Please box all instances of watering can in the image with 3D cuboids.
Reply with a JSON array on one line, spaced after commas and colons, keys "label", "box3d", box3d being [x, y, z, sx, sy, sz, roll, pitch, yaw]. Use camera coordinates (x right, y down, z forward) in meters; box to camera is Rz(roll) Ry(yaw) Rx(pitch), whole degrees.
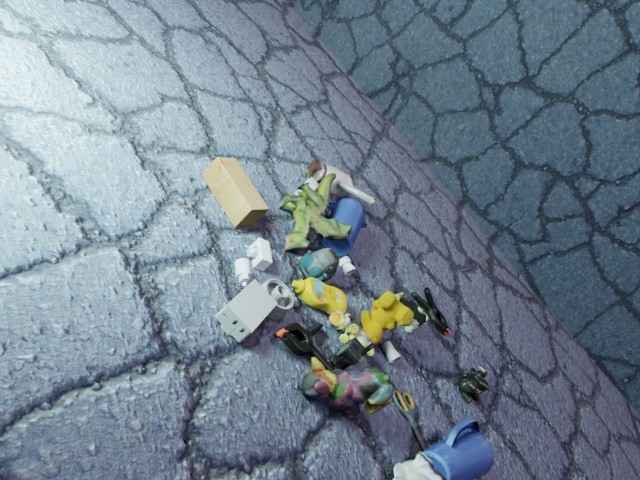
[{"label": "watering can", "box3d": [0.070, -0.225, 2.038, 0.223, 0.103, 0.351, 23, 7, -27]}]

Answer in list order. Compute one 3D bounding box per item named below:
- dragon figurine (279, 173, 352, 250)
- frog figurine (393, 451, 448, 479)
[{"label": "dragon figurine", "box3d": [0.005, -0.089, 1.772, 0.244, 0.119, 0.417, 45, 49, 11]}, {"label": "frog figurine", "box3d": [0.228, 0.625, 1.276, 0.161, 0.121, 0.137, -34, 90, -26]}]
